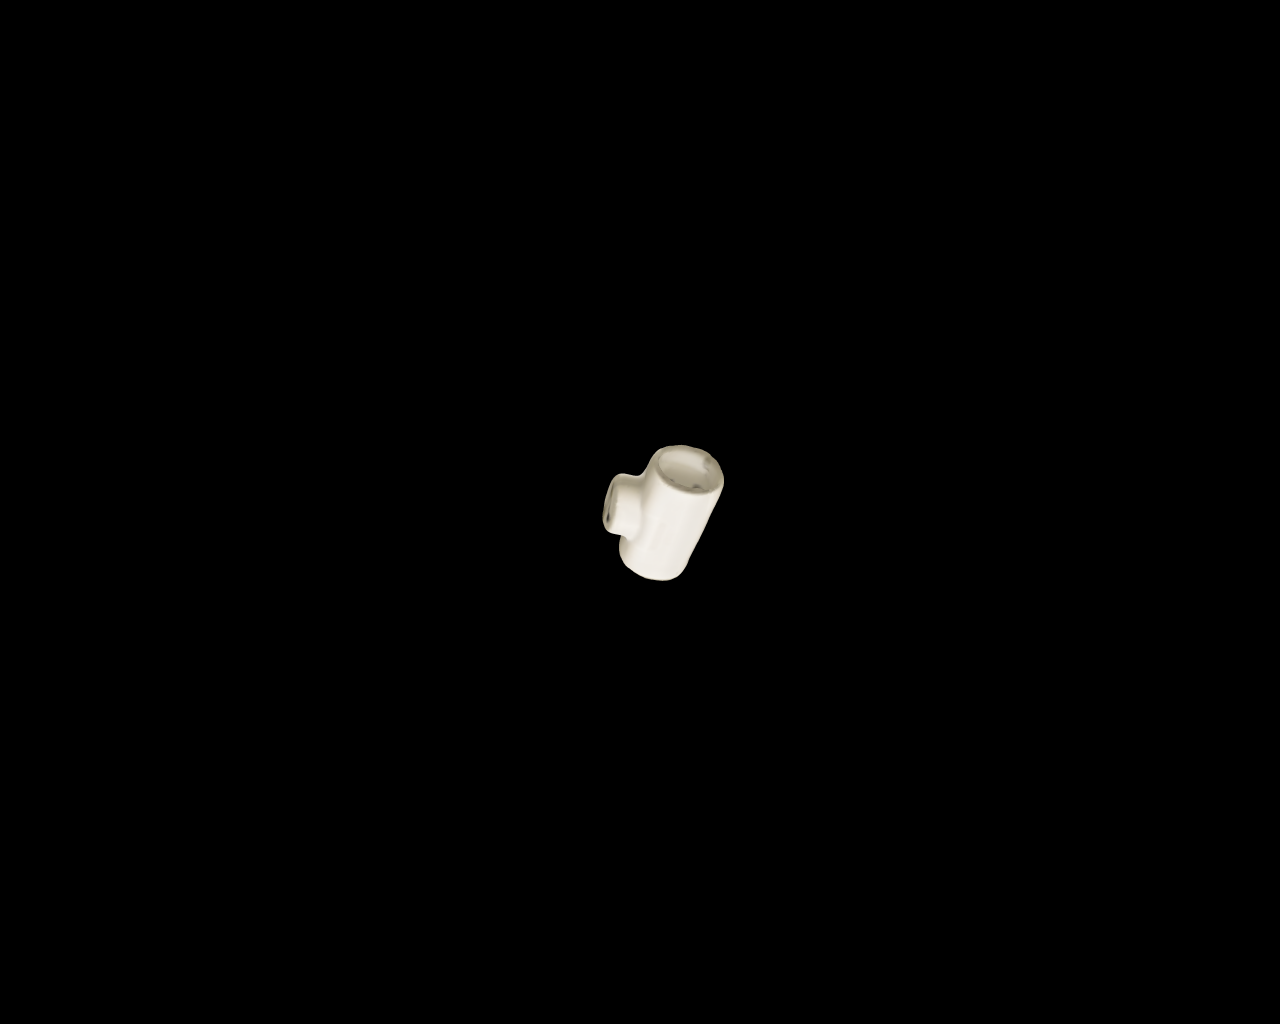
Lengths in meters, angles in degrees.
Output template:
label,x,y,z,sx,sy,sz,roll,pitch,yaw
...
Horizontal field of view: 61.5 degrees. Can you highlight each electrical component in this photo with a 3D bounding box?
label,x,y,z,sx,sy,sz,roll,pitch,yaw
electrical component,0.001,-0.003,0.650,0.079,0.043,0.077,11,-47,-11
